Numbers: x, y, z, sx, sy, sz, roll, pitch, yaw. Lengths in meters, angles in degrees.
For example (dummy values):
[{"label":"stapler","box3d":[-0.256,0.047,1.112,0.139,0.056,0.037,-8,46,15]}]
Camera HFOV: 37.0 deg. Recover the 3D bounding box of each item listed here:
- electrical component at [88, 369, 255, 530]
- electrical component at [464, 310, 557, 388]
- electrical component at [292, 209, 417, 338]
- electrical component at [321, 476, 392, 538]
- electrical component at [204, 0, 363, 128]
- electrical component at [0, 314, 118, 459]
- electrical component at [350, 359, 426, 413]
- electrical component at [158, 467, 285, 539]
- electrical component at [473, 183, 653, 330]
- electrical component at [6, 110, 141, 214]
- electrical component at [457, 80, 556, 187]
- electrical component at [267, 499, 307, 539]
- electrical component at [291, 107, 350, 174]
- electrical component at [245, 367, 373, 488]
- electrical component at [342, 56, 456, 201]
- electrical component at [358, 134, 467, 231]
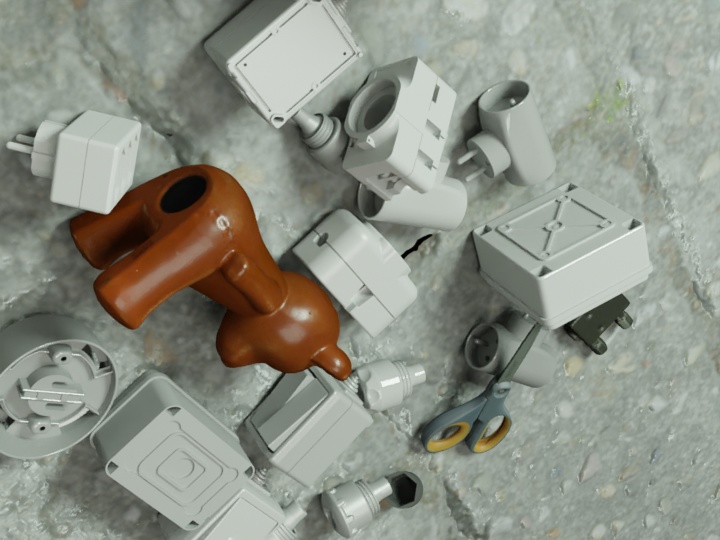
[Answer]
[{"label":"electrical component","box3d":[-0.149,0.141,0.849,0.078,0.057,0.113,-43,128,-2]},{"label":"electrical component","box3d":[0.146,0.063,0.976,0.077,0.044,0.079,20,105,-35]},{"label":"electrical component","box3d":[0.000,0.000,0.855,0.059,0.054,0.095,-43,128,-2]},{"label":"electrical component","box3d":[-0.001,0.210,0.976,0.062,0.048,0.048,-27,126,-19]},{"label":"electrical component","box3d":[-0.049,-0.156,0.737,0.096,0.061,0.061,-41,127,-3]},{"label":"electrical component","box3d":[-0.224,0.083,0.770,0.099,0.064,0.099,-13,122,-22]},{"label":"electrical component","box3d":[0.026,0.097,0.930,0.062,0.043,0.043,-15,122,-23]},{"label":"electrical component","box3d":[-0.110,0.206,0.903,0.096,0.061,0.061,-45,128,0]},{"label":"electrical component","box3d":[0.169,-0.014,0.906,0.109,0.109,0.056,-26,123,-14]},{"label":"electrical component","box3d":[-0.191,-0.076,0.706,0.077,0.065,0.047,13,112,-3]},{"label":"electrical component","box3d":[0.114,-0.100,0.869,0.079,0.043,0.077,-34,127,-8]},{"label":"electrical component","box3d":[-0.075,0.229,0.946,0.062,0.043,0.043,-41,128,-5]},{"label":"electrical component","box3d":[-0.028,-0.100,0.797,0.035,0.035,0.061,-49,125,3]},{"label":"electrical component","box3d":[-0.041,0.119,0.893,0.096,0.062,0.061,-46,128,1]},{"label":"electrical component","box3d":[0.027,-0.105,0.790,0.056,0.050,0.089,35,60,-38]},{"label":"electrical component","box3d":[0.047,-0.073,0.848,0.077,0.043,0.079,7,112,-32]}]
